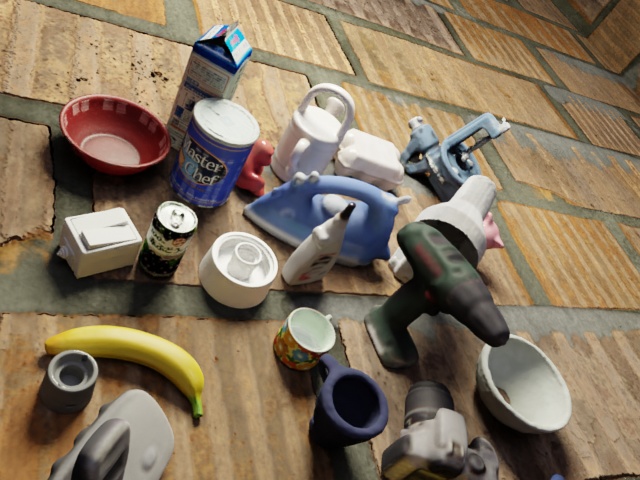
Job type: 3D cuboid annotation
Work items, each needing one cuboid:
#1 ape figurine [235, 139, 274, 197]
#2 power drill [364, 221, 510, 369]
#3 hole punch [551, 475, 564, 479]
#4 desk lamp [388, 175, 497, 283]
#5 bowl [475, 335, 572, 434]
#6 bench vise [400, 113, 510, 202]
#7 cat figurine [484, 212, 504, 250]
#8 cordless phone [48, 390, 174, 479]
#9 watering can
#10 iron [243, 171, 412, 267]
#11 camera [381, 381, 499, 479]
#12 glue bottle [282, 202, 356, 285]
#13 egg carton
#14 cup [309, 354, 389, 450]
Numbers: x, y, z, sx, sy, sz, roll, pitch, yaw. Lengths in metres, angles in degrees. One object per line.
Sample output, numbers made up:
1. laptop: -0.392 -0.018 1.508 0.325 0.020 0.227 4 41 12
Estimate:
1. ape figurine: -0.107 -0.130 0.965 0.076 0.092 0.078 30 41 -5
2. power drill: 0.157 0.098 0.837 0.076 0.208 0.229 0 51 -34
3. hole punch: 0.304 0.382 0.755 0.109 0.091 0.101 -23 66 -45
4. desk lamp: 0.207 -0.005 0.965 0.118 0.213 0.203 37 41 3
5. bowl: 0.308 0.238 0.908 0.168 0.074 0.167 19 43 -18
6. bench vise: 0.272 -0.192 1.183 0.207 0.219 0.122 35 41 0
7. cat figurine: 0.301 -0.021 1.117 0.067 0.117 0.127 8 47 -28
8. cordless phone: -0.184 0.196 0.532 0.094 0.185 0.148 31 41 -4
9. watering can: -0.007 -0.198 1.020 0.101 0.194 0.173 19 43 -18
10. iron: 0.018 -0.055 0.940 0.259 0.141 0.118 15 44 -22
11. camera: 0.167 0.263 0.769 0.143 0.100 0.137 24 42 -13
12. glue bottle: 0.008 0.003 0.854 0.078 0.173 0.037 -12 59 -41
13. egg carton: 0.097 -0.159 1.148 0.151 0.069 0.107 15 44 -22
14. cup: 0.019 0.212 0.722 0.092 0.095 0.117 -13 60 -41
